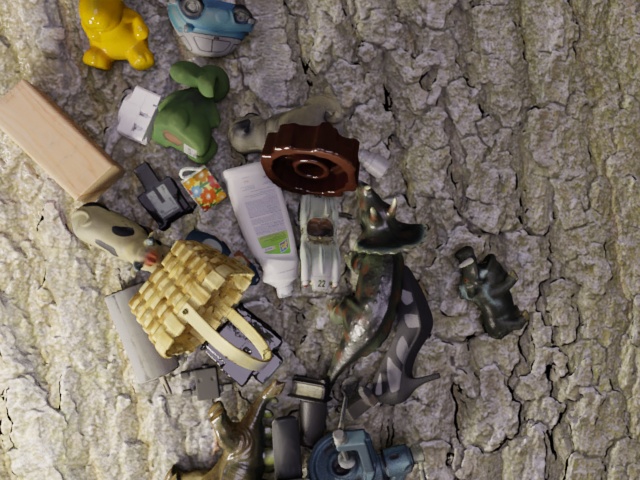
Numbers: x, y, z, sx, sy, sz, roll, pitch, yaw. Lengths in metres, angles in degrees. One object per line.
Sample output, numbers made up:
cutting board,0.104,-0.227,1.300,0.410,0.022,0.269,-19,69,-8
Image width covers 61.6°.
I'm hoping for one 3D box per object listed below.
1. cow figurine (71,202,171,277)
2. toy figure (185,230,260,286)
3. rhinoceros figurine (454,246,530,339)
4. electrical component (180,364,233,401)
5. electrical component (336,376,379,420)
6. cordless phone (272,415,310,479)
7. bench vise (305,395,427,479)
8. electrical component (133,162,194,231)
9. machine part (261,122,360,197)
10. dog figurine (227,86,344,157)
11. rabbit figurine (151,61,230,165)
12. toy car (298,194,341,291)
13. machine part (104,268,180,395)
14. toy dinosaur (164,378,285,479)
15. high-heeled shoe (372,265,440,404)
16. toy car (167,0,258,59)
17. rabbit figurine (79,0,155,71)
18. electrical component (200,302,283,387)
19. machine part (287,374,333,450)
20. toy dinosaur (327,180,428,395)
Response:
cow figurine,-0.339,-0.001,0.938,0.195,0.127,0.085,29,89,-2
toy figure,-0.178,0.038,0.989,0.154,0.058,0.064,30,97,-6
rhinoceros figurine,0.325,0.097,1.041,0.112,0.073,0.190,-25,93,4
electrical component,-0.210,0.262,0.997,0.094,0.021,0.063,-6,89,-6
electrical component,0.068,0.291,0.993,0.078,0.102,0.045,-31,88,-16
cordless phone,-0.087,0.398,0.907,0.147,0.089,0.184,-2,80,-18
bench vise,0.074,0.379,0.928,0.224,0.240,0.129,-6,47,9
electrical component,-0.294,-0.082,0.983,0.075,0.048,0.119,-38,92,-6
machine part,-0.014,-0.134,0.919,0.179,0.179,0.056,12,68,-6
dog figurine,-0.064,-0.196,0.955,0.191,0.172,0.121,-9,81,-13
rabbit figurine,-0.225,-0.251,0.958,0.121,0.159,0.170,23,71,4
toy car,-0.002,-0.003,0.984,0.073,0.056,0.202,4,64,-13
machine part,-0.318,0.164,0.961,0.079,0.079,0.243,-24,91,-6
toy dinosaur,-0.178,0.457,0.958,0.198,0.105,0.471,32,90,-8
high-heeled shoe,0.142,0.183,1.030,0.145,0.086,0.249,-19,71,23
toy car,-0.201,-0.386,0.984,0.162,0.109,0.102,6,111,-18
rabbit figurine,-0.355,-0.383,0.923,0.122,0.173,0.162,6,92,-2
electrical component,-0.135,0.198,0.990,0.134,0.058,0.115,41,87,-3
machine part,-0.018,0.320,1.000,0.084,0.039,0.138,0,94,19
toy dinosaur,0.089,0.104,0.950,0.131,0.192,0.404,12,86,-4
